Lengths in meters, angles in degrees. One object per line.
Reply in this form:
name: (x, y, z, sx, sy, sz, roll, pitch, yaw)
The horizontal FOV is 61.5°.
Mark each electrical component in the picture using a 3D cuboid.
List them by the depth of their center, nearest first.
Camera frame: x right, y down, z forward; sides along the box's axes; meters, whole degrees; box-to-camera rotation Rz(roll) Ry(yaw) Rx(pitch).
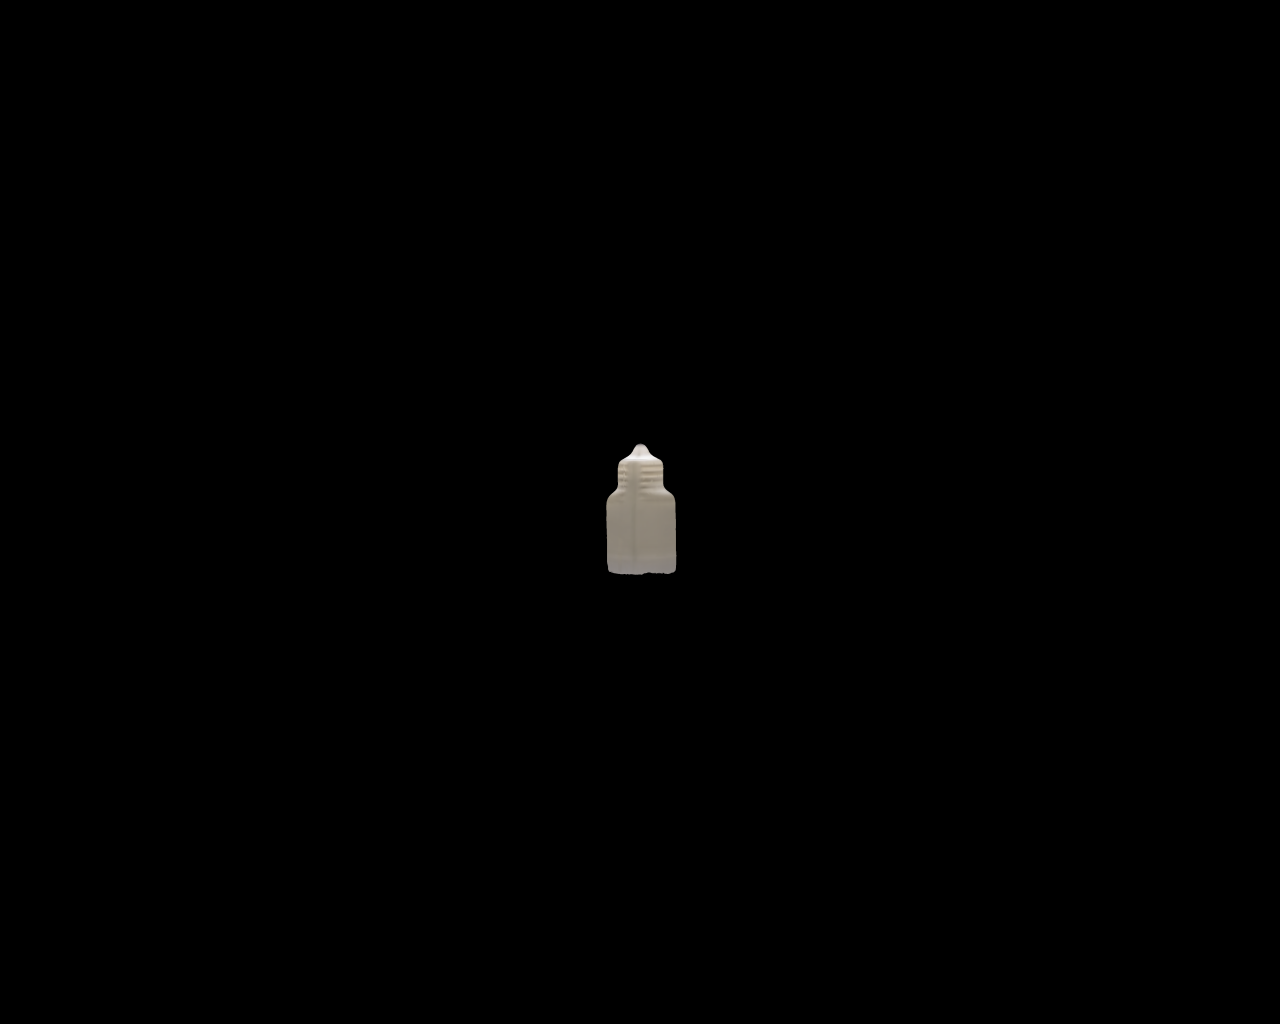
electrical component: (0.001, -0.003, 0.650, 0.043, 0.081, 0.043, 0, 4, 0)
